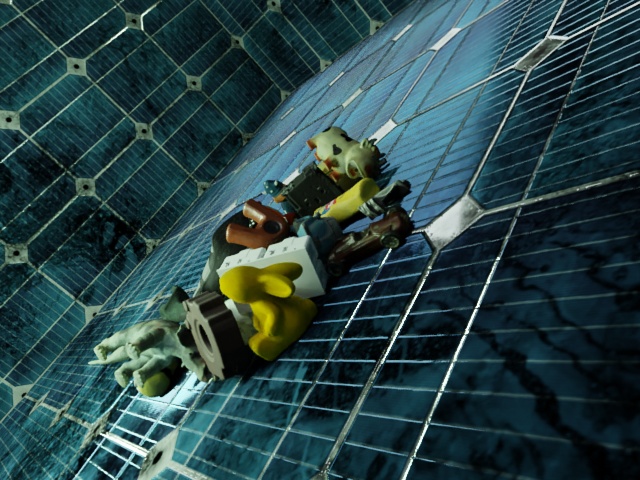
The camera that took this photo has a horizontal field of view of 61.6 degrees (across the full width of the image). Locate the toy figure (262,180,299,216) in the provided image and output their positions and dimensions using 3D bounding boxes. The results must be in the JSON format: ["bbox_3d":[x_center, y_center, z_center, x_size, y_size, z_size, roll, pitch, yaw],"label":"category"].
[{"bbox_3d":[-0.089,-0.106,1.416,0.064,0.154,0.058,-44,21,6],"label":"toy figure"}]

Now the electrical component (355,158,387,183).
[{"bbox_3d":[0.112,-0.176,1.289,0.094,0.063,0.021,-38,20,23],"label":"electrical component"}]

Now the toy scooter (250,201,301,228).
[{"bbox_3d":[-0.132,-0.030,1.347,0.184,0.135,0.075,-50,-2,-40],"label":"toy scooter"}]

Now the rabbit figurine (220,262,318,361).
[{"bbox_3d":[-0.099,0.109,0.967,0.162,0.173,0.122,-39,15,28],"label":"rabbit figurine"}]

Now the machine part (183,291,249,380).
[{"bbox_3d":[-0.201,0.183,1.028,0.056,0.179,0.179,-22,8,-28],"label":"machine part"}]

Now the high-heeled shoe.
[{"bbox_3d":[-0.221,0.057,1.237,0.248,0.086,0.145,-63,-2,-19],"label":"high-heeled shoe"}]

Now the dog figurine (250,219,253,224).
[{"bbox_3d":[-0.213,0.027,1.481,0.192,0.108,0.219,-27,30,36],"label":"dog figurine"}]

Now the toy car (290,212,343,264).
[{"bbox_3d":[-0.002,-0.003,1.136,0.103,0.109,0.162,-22,4,-10],"label":"toy car"}]

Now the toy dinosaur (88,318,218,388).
[{"bbox_3d":[-0.373,0.233,1.212,0.405,0.131,0.192,-3,18,45],"label":"toy dinosaur"}]

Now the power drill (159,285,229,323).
[{"bbox_3d":[-0.290,0.155,1.359,0.208,0.085,0.232,0,47,28],"label":"power drill"}]

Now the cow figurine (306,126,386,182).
[{"bbox_3d":[0.064,-0.200,1.239,0.127,0.085,0.195,-40,45,2],"label":"cow figurine"}]

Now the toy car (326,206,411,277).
[{"bbox_3d":[0.082,0.002,1.005,0.202,0.053,0.089,-28,28,37],"label":"toy car"}]

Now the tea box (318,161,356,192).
[{"bbox_3d":[0.016,-0.136,1.352,0.169,0.098,0.068,-47,18,-2],"label":"tea box"}]

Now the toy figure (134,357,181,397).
[{"bbox_3d":[-0.380,0.295,1.297,0.089,0.082,0.180,-30,21,35],"label":"toy figure"}]

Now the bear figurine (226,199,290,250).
[{"bbox_3d":[-0.123,0.026,1.162,0.195,0.132,0.120,101,-166,-51],"label":"bear figurine"}]

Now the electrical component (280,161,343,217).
[{"bbox_3d":[-0.010,-0.103,1.279,0.115,0.134,0.058,-43,20,10],"label":"electrical component"}]

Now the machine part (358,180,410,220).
[{"bbox_3d":[0.129,-0.082,1.071,0.084,0.039,0.139,-24,9,38],"label":"machine part"}]
